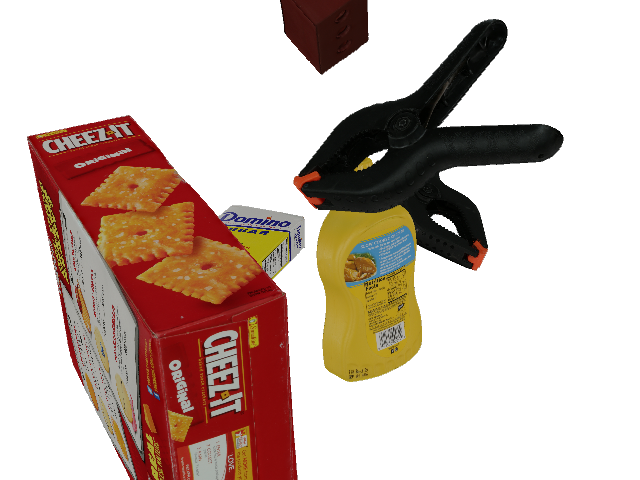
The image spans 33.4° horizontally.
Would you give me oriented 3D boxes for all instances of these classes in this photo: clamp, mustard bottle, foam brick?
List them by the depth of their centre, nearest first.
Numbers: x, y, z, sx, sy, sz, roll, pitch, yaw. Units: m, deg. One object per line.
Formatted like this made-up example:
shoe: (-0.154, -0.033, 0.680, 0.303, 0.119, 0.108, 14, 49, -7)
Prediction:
clamp: (0.067, -0.061, 0.674, 0.171, 0.120, 0.039, -35, -49, 9)
foam brick: (0.003, -0.182, 0.848, 0.053, 0.051, 0.078, -36, -19, -9)
mustard bottle: (0.041, 0.021, 0.926, 0.096, 0.192, 0.058, -20, 27, -32)
clamp: (0.104, -0.045, 1.196, 0.164, 0.210, 0.036, -15, -37, -27)

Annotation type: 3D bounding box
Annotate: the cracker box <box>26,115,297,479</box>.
cracker box: (-0.087, 0.049, 0.576, 0.072, 0.164, 0.214, -16, 35, -21)

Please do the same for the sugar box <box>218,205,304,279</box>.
sugar box: (-0.092, 0.018, 1.134, 0.093, 0.048, 0.176, 10, 30, 19)
